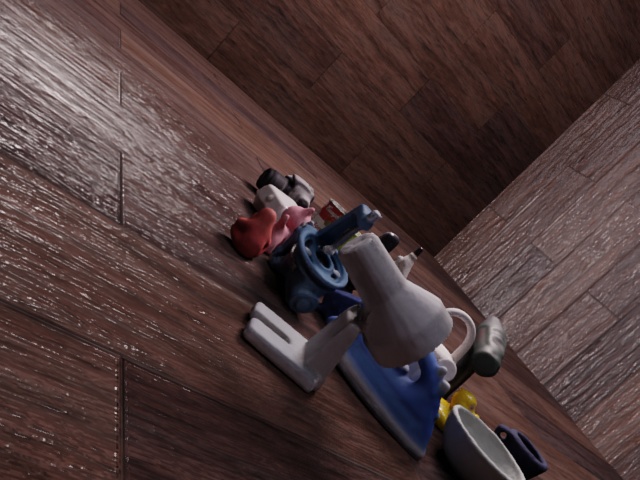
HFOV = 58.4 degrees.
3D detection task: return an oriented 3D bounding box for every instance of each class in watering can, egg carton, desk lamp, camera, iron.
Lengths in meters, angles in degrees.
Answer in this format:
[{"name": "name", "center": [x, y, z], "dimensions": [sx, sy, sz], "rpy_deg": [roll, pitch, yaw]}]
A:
[{"name": "watering can", "center": [0.199, 0.207, 1.023], "dimensions": [0.101, 0.194, 0.172], "rpy_deg": [38, 13, -31]}, {"name": "egg carton", "center": [-0.091, -0.059, 1.283], "dimensions": [0.108, 0.069, 0.150], "rpy_deg": [35, 15, -41]}, {"name": "desk lamp", "center": [0.042, 0.107, 0.778], "dimensions": [0.203, 0.213, 0.118], "rpy_deg": [42, 11, -11]}, {"name": "camera", "center": [-0.091, -0.134, 1.474], "dimensions": [0.137, 0.100, 0.143], "rpy_deg": [39, 12, -24]}, {"name": "iron", "center": [0.128, 0.202, 0.924], "dimensions": [0.257, 0.141, 0.119], "rpy_deg": [50, 13, 29]}]

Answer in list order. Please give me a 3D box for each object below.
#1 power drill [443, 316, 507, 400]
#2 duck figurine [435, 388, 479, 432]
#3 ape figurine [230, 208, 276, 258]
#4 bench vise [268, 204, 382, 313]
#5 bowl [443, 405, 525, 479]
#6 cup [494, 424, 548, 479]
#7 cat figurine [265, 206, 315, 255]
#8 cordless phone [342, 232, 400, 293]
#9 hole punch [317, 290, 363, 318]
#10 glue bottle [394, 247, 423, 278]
[{"name": "power drill", "center": [0.303, 0.253, 1.188], "dimensions": [0.075, 0.208, 0.230], "rpy_deg": [45, 11, 3]}, {"name": "duck figurine", "center": [0.256, 0.320, 1.096], "dimensions": [0.104, 0.086, 0.078], "rpy_deg": [47, 11, 12]}, {"name": "ape figurine", "center": [-0.110, -0.018, 1.005], "dimensions": [0.078, 0.092, 0.076], "rpy_deg": [41, 11, -17]}, {"name": "bench vise", "center": [0.002, -0.001, 1.013], "dimensions": [0.122, 0.219, 0.206], "rpy_deg": [33, 15, -44]}, {"name": "bowl", "center": [0.262, 0.368, 0.971], "dimensions": [0.168, 0.074, 0.167], "rpy_deg": [42, 11, -10]}, {"name": "cup", "center": [0.355, 0.414, 1.084], "dimensions": [0.118, 0.095, 0.092], "rpy_deg": [44, 11, -2]}, {"name": "cat figurine", "center": [-0.064, -0.030, 1.150], "dimensions": [0.067, 0.117, 0.128], "rpy_deg": [46, 11, 11]}, {"name": "cordless phone", "center": [0.076, 0.036, 1.230], "dimensions": [0.148, 0.185, 0.094], "rpy_deg": [29, 19, -54]}, {"name": "hole punch", "center": [0.059, 0.128, 1.080], "dimensions": [0.101, 0.091, 0.109], "rpy_deg": [51, 13, 31]}, {"name": "glue bottle", "center": [0.230, 0.083, 1.641], "dimensions": [0.078, 0.173, 0.037], "rpy_deg": [49, 12, 25]}]
